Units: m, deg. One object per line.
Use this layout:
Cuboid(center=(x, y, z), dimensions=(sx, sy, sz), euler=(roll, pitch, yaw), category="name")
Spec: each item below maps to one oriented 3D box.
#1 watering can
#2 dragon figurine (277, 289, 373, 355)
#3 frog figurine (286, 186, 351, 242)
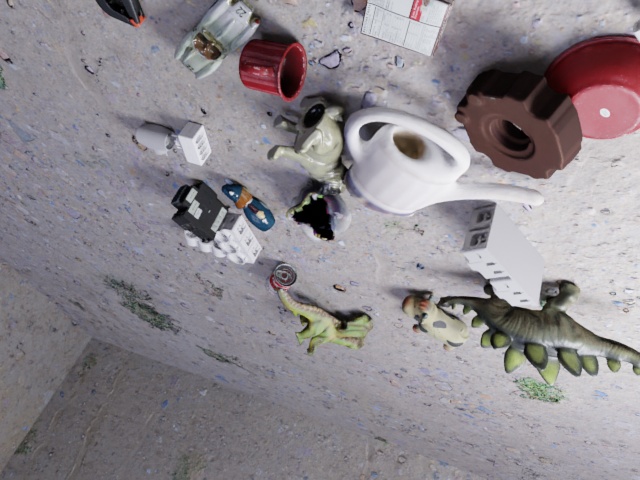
Cuboid(center=(0.186, -0.106, 0.897), dimensions=(0.347, 0.106, 0.220), euler=(28, 150, -9), category="watering can")
Cuboid(center=(0.039, 0.245, 1.562), dimensions=(0.242, 0.125, 0.401), euler=(-9, 144, 12), category="dragon figurine")
Cuboid(center=(0.003, -0.057, 1.136), dimensions=(0.137, 0.122, 0.159), euler=(9, -177, 10), category="frog figurine")
